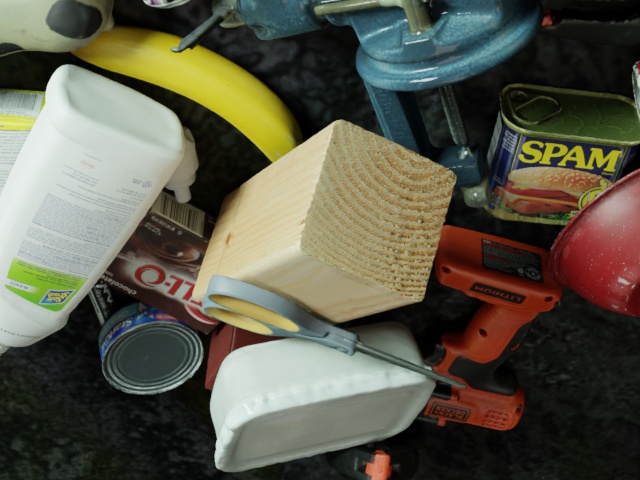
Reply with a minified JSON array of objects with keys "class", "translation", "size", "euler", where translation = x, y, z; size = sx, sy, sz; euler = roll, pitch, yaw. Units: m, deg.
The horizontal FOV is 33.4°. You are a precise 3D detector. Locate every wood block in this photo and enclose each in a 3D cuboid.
[{"class":"wood block","translation":[-0.005,0.000,0.732],"size":[0.090,0.091,0.206],"euler":[23,161,-19]}]

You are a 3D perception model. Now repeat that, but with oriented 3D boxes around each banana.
[{"class":"banana","translation":[-0.080,-0.101,0.749],"size":[0.197,0.037,0.070],"euler":[34,123,-23]}]

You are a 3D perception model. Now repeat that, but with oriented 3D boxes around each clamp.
[{"class":"clamp","translation":[0.032,0.179,0.924],"size":[0.120,0.171,0.039],"euler":[2,88,5]},{"class":"clamp","translation":[0.228,-0.175,0.658],"size":[0.210,0.036,0.164],"euler":[-7,144,12]}]

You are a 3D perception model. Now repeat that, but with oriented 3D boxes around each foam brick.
[{"class":"foam brick","translation":[-0.059,0.090,0.885],"size":[0.053,0.078,0.051],"euler":[24,126,-17]}]

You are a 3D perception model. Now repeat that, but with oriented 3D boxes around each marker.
[{"class":"marker","translation":[-0.185,0.039,0.887],"size":[0.020,0.020,0.121],"euler":[-6,130,8]}]

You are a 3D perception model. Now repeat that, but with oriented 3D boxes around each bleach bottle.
[{"class":"bleach bottle","translation":[-0.199,-0.003,0.771],"size":[0.102,0.068,0.251],"euler":[22,125,-28]}]

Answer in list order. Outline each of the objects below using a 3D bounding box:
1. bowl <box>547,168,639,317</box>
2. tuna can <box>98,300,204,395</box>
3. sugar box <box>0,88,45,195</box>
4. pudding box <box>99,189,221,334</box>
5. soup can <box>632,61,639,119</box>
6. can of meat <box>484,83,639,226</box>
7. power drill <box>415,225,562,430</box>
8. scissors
[{"class":"bowl","translation":[0.249,0.007,0.770],"size":[0.162,0.055,0.162],"euler":[-16,146,-11]},{"class":"tuna can","translation":[-0.143,0.090,0.903],"size":[0.086,0.034,0.086],"euler":[-11,132,-12]},{"class":"sugar box","translation":[-0.247,-0.033,0.812],"size":[0.093,0.048,0.176],"euler":[5,134,-4]},{"class":"pudding box","translation":[-0.109,0.018,0.851],"size":[0.113,0.039,0.090],"euler":[31,125,-22]},{"class":"soup can","translation":[0.261,-0.096,0.687],"size":[0.102,0.068,0.068],"euler":[-13,129,26]},{"class":"can of meat","translation":[0.170,-0.058,0.760],"size":[0.102,0.057,0.084],"euler":[6,133,-2]},{"class":"power drill","translation":[0.103,0.076,0.880],"size":[0.184,0.057,0.188],"euler":[13,132,-7]},{"class":"scissors","translation":[0.001,0.070,0.756],"size":[0.201,0.016,0.096],"euler":[27,161,-27]}]
